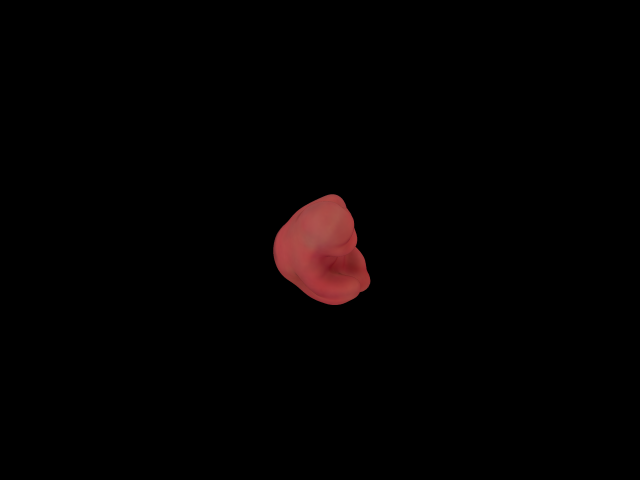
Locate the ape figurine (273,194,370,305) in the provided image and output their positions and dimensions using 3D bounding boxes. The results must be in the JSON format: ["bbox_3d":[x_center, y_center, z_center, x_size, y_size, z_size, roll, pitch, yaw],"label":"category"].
[{"bbox_3d":[0.004,0.001,0.400,0.076,0.092,0.078,13,74,4],"label":"ape figurine"}]
